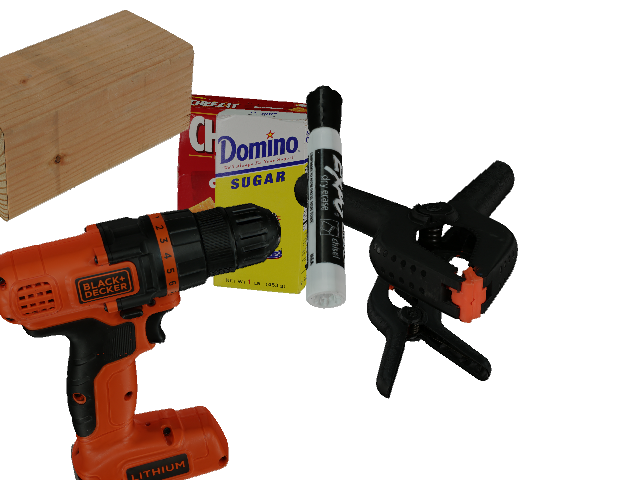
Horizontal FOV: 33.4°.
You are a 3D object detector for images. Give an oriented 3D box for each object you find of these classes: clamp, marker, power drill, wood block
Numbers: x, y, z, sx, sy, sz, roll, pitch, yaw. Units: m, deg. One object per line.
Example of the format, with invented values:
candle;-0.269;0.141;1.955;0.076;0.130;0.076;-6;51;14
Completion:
clamp;0.106;0.091;1.116;0.120;0.171;0.039;3;-44;-13
marker;0.002;-0.025;0.525;0.020;0.121;0.020;0;-29;0
clamp;0.064;-0.007;0.715;0.164;0.036;0.210;-2;25;0
power drill;-0.108;0.070;0.703;0.184;0.188;0.057;-12;27;-13
wood block;-0.211;-0.112;0.903;0.090;0.091;0.205;31;43;25

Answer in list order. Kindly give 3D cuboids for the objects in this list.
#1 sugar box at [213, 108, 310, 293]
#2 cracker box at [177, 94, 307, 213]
sugar box;-0.057;-0.039;1.061;0.093;0.176;0.048;4;16;11
cracker box;-0.093;-0.065;1.327;0.164;0.214;0.072;5;22;1
